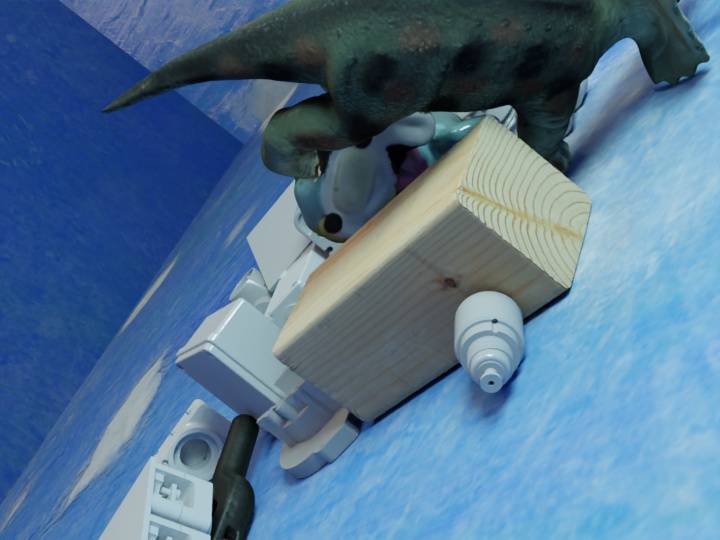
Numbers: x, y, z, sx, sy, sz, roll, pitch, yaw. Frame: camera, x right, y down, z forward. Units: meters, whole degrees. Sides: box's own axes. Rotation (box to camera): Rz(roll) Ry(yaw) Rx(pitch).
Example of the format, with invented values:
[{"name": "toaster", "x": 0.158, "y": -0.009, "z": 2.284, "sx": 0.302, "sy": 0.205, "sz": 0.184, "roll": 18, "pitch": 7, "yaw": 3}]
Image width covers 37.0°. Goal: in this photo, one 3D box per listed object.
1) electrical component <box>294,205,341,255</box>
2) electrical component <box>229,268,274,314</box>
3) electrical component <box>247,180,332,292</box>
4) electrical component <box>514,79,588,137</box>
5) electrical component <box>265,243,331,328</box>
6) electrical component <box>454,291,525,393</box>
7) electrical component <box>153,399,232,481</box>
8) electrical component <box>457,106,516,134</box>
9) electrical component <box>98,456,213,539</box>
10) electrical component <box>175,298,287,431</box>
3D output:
[{"name": "electrical component", "x": -0.013, "y": -0.046, "z": 1.037, "sx": 0.053, "sy": 0.095, "sz": 0.059, "roll": -48, "pitch": 13, "yaw": 20}, {"name": "electrical component", "x": -0.096, "y": 0.043, "z": 1.127, "sx": 0.043, "sy": 0.077, "sz": 0.079, "roll": -49, "pitch": 13, "yaw": 15}, {"name": "electrical component", "x": -0.029, "y": -0.062, "z": 1.137, "sx": 0.186, "sy": 0.060, "sz": 0.105, "roll": -49, "pitch": 36, "yaw": 15}, {"name": "electrical component", "x": 0.147, "y": -0.132, "z": 0.819, "sx": 0.045, "sy": 0.045, "sz": 0.055, "roll": -37, "pitch": 19, "yaw": 50}, {"name": "electrical component", "x": -0.044, "y": 0.022, "z": 1.041, "sx": 0.061, "sy": 0.061, "sz": 0.096, "roll": -46, "pitch": 14, "yaw": 30}, {"name": "electrical component", "x": 0.073, "y": 0.043, "z": 0.609, "sx": 0.040, "sy": 0.040, "sz": 0.078, "roll": -47, "pitch": 14, "yaw": 23}, {"name": "electrical component", "x": -0.165, "y": 0.179, "z": 1.063, "sx": 0.089, "sy": 0.050, "sz": 0.056, "roll": -55, "pitch": 12, "yaw": -9}, {"name": "electrical component", "x": 0.112, "y": -0.125, "z": 0.885, "sx": 0.048, "sy": 0.062, "sz": 0.048, "roll": -49, "pitch": 13, "yaw": 16}, {"name": "electrical component", "x": -0.173, "y": 0.248, "z": 0.801, "sx": 0.186, "sy": 0.060, "sz": 0.105, "roll": -56, "pitch": 21, "yaw": 23}, {"name": "electrical component", "x": -0.093, "y": 0.085, "z": 0.936, "sx": 0.056, "sy": 0.109, "sz": 0.109, "roll": -55, "pitch": 13, "yaw": -24}]
